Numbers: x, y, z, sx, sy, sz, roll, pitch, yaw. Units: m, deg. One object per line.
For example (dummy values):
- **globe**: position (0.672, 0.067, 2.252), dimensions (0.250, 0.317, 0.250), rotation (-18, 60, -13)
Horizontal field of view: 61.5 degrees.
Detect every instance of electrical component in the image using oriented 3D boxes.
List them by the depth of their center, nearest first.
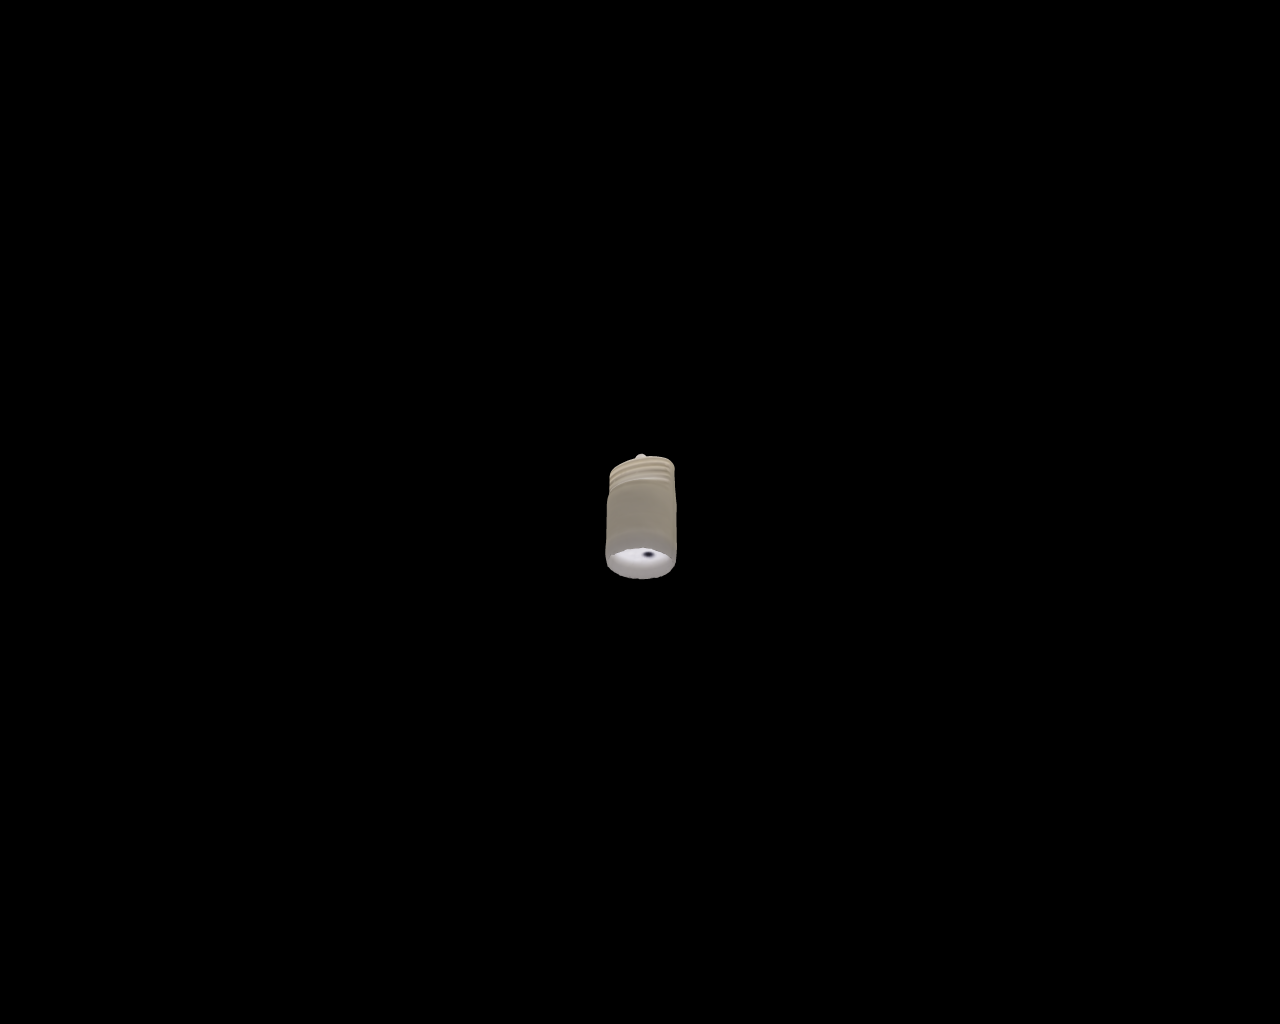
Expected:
- **electrical component**: position (0.001, -0.003, 0.650), dimensions (0.043, 0.081, 0.043), rotation (0, -31, 0)
